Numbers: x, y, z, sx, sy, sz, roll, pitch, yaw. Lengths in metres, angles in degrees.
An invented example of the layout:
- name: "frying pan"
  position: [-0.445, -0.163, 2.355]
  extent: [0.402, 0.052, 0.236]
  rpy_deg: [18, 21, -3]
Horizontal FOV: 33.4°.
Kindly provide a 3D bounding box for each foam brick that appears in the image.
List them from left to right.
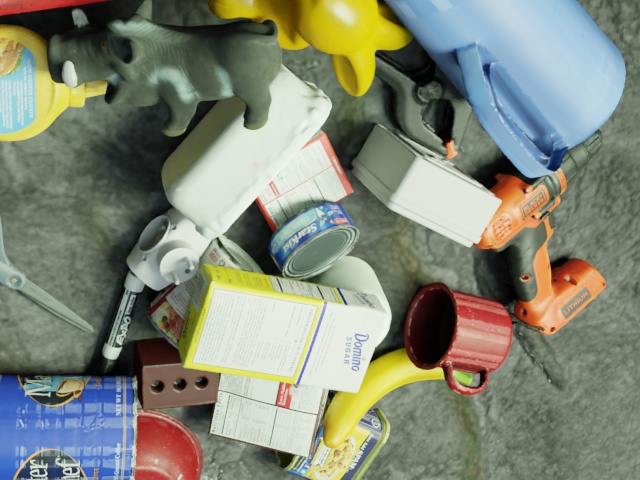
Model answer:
- name: "foam brick"
  position: [-0.144, 0.131, 1.064]
  extent: [0.078, 0.051, 0.053]
  rpy_deg: [-4, 117, -17]

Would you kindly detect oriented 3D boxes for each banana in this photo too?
- name: "banana"
  position: [0.070, 0.155, 1.128]
  extent: [0.197, 0.070, 0.037]
  rpy_deg: [-21, 135, -29]

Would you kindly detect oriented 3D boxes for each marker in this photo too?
- name: "marker"
  position: [-0.196, 0.086, 1.043]
  extent: [0.020, 0.020, 0.121]
  rpy_deg: [13, 110, -24]

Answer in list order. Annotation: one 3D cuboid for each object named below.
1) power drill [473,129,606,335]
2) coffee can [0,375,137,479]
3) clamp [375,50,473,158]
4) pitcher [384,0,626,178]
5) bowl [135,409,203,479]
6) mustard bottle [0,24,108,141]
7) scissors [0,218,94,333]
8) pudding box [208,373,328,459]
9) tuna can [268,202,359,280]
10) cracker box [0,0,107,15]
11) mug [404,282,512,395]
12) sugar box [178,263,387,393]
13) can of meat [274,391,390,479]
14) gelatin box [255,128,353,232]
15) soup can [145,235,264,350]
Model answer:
- name: "power drill"
  position: [0.240, -0.009, 1.113]
  extent: [0.184, 0.057, 0.187]
  rpy_deg: [-37, 124, -16]
- name: "coffee can"
  position: [-0.247, 0.179, 1.014]
  extent: [0.140, 0.103, 0.103]
  rpy_deg: [2, 115, -12]
- name: "clamp"
  position: [0.107, -0.157, 1.009]
  extent: [0.120, 0.039, 0.171]
  rpy_deg: [-26, 128, 14]
- name: "pitcher"
  position: [0.145, -0.171, 0.880]
  extent: [0.145, 0.149, 0.242]
  rpy_deg: [-49, 134, 6]
- name: "bowl"
  position: [-0.195, 0.257, 1.109]
  extent: [0.162, 0.055, 0.162]
  rpy_deg: [-8, 118, -16]
- name: "mustard bottle"
  position: [-0.273, -0.130, 0.885]
  extent: [0.191, 0.058, 0.096]
  rpy_deg: [-3, 109, -17]
- name: "scissors"
  position: [-0.280, 0.016, 0.982]
  extent: [0.201, 0.016, 0.096]
  rpy_deg: [23, 107, -27]
- name: "pudding box"
  position: [-0.052, 0.166, 1.093]
  extent: [0.113, 0.039, 0.090]
  rpy_deg: [14, 106, 6]
- name: "tuna can"
  position: [-0.007, 0.001, 1.032]
  extent: [0.086, 0.034, 0.086]
  rpy_deg: [-27, 157, -13]
- name: "cracker box"
  position: [-0.208, -0.289, 0.820]
  extent: [0.164, 0.072, 0.214]
  rpy_deg: [-10, 118, -14]
- name: "mug"
  position: [0.149, 0.107, 1.120]
  extent: [0.081, 0.117, 0.093]
  rpy_deg: [13, 143, -29]
- name: "sugar box"
  position: [-0.035, 0.084, 0.997]
  extent: [0.176, 0.048, 0.093]
  rpy_deg: [11, 112, -22]
- name: "can of meat"
  position: [0.011, 0.218, 1.158]
  extent: [0.083, 0.057, 0.102]
  rpy_deg: [27, 104, -26]
- name: "gelatin box"
  position: [-0.023, -0.058, 1.024]
  extent: [0.089, 0.030, 0.073]
  rpy_deg: [-30, 123, -2]
- name: "soup can"
  position: [-0.109, 0.052, 1.028]
  extent: [0.102, 0.068, 0.068]
  rpy_deg: [-46, 121, 6]
